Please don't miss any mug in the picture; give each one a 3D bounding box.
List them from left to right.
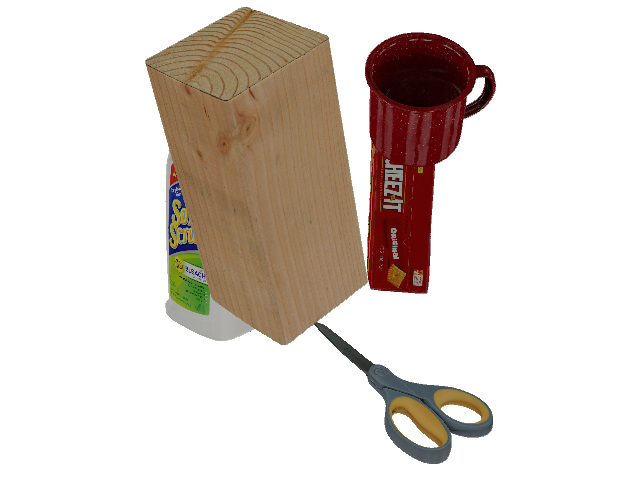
[{"bbox_3d":[0.095,-0.121,0.921,0.117,0.093,0.081,-16,-35,-10],"label":"mug"}]

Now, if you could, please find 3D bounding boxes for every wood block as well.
[{"bbox_3d":[-0.039,-0.042,0.743,0.090,0.206,0.090,-35,44,-28],"label":"wood block"}]

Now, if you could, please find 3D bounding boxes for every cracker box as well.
[{"bbox_3d":[0.090,-0.060,1.205,0.072,0.164,0.213,2,23,4],"label":"cracker box"}]

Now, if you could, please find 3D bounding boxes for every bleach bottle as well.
[{"bbox_3d":[-0.108,-0.036,0.994,0.067,0.251,0.103,-23,31,-37],"label":"bleach bottle"}]

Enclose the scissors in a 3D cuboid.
[{"bbox_3d":[0.070,0.115,0.886,0.096,0.016,0.202,-6,29,-18],"label":"scissors"}]
